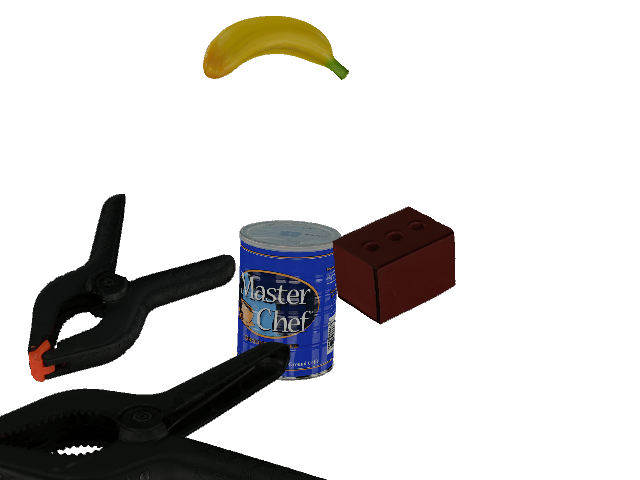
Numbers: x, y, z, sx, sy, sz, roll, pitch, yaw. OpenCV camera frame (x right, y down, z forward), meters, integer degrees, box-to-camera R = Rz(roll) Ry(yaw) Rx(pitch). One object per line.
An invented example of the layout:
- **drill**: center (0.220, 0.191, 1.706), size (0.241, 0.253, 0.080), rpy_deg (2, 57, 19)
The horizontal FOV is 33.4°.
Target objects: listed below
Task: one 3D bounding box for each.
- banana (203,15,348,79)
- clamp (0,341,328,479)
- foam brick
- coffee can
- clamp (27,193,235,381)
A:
- **banana**: center (-0.049, -0.191, 1.046), size (0.197, 0.070, 0.037), rpy_deg (-11, -34, -46)
- **clamp**: center (-0.094, 0.106, 0.589), size (0.210, 0.036, 0.164), rpy_deg (-1, 24, -9)
- **foam brick**: center (0.056, 0.018, 0.799), size (0.078, 0.051, 0.053), rpy_deg (-25, 35, -29)
- **coffee can**: center (-0.034, 0.059, 1.091), size (0.103, 0.140, 0.103), rpy_deg (3, 14, -1)
- **clamp**: center (-0.160, 0.032, 0.792), size (0.120, 0.039, 0.171), rpy_deg (32, 49, 26)
